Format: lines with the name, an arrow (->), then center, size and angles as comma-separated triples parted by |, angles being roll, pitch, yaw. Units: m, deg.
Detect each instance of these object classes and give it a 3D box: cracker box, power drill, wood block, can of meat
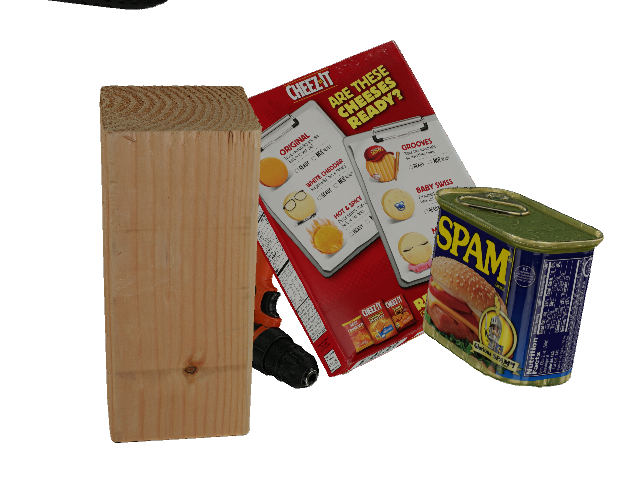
cracker box -> 0.032, -0.025, 0.825 | 0.164, 0.214, 0.072 | -25, -10, -20
power drill -> -0.049, 0.049, 1.162 | 0.185, 0.188, 0.057 | 27, 11, 38
wood block -> -0.090, 0.014, 0.669 | 0.090, 0.206, 0.090 | -1, 25, -12
can of meat -> 0.102, 0.024, 0.592 | 0.057, 0.084, 0.102 | -3, 20, -27

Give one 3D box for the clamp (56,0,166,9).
clamp -> -0.086, -0.201, 0.696 | 0.210, 0.164, 0.036 | -32, -15, -10
